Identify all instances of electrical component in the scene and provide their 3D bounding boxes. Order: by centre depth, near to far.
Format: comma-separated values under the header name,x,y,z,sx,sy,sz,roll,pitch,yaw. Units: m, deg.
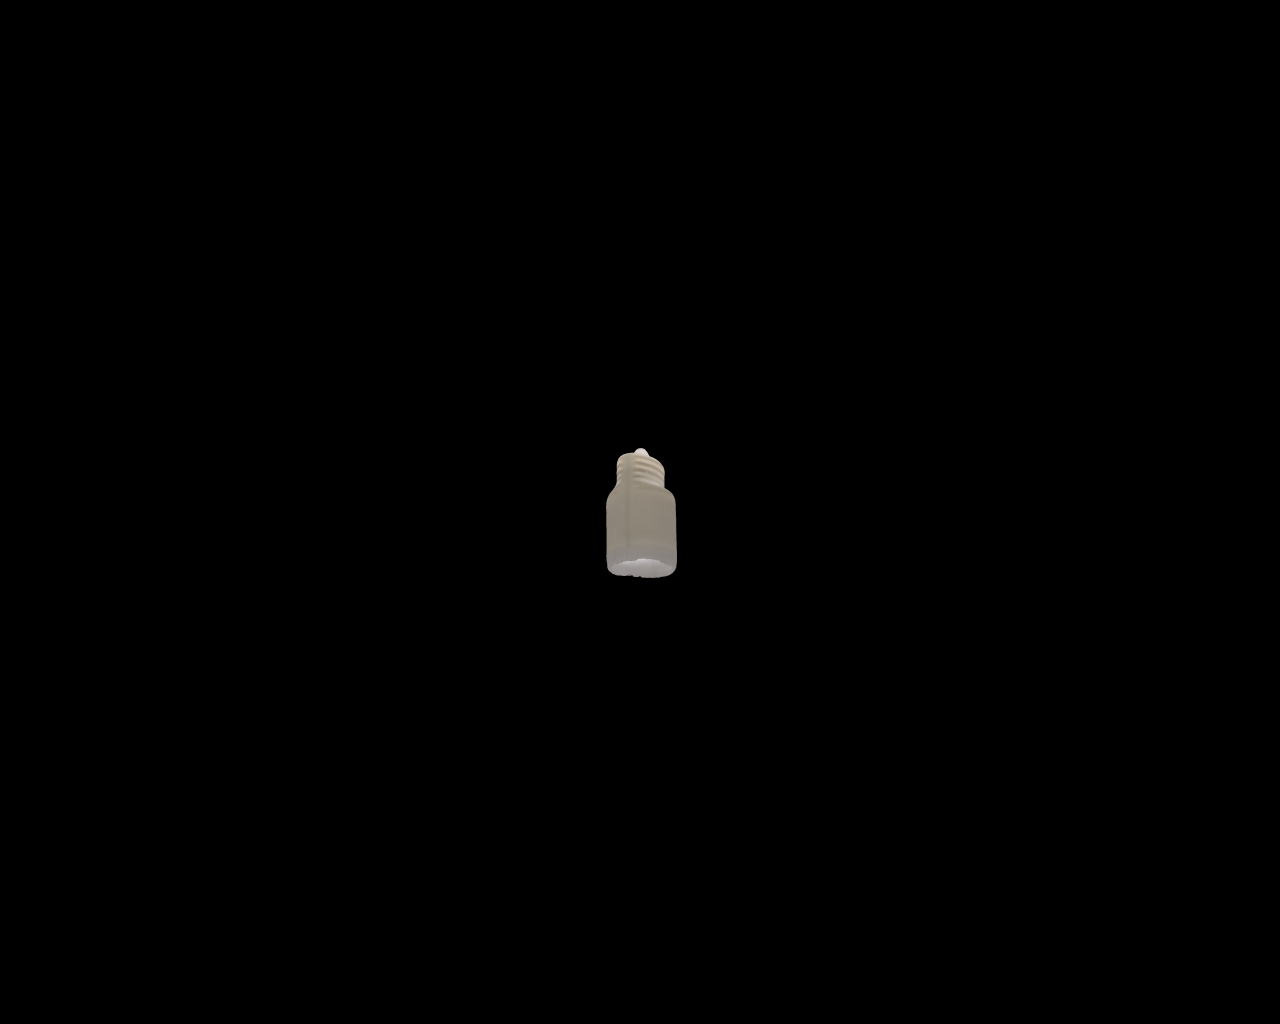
name,x,y,z,sx,sy,sz,roll,pitch,yaw
electrical component,0.001,-0.003,0.650,0.043,0.081,0.043,0,-18,0
